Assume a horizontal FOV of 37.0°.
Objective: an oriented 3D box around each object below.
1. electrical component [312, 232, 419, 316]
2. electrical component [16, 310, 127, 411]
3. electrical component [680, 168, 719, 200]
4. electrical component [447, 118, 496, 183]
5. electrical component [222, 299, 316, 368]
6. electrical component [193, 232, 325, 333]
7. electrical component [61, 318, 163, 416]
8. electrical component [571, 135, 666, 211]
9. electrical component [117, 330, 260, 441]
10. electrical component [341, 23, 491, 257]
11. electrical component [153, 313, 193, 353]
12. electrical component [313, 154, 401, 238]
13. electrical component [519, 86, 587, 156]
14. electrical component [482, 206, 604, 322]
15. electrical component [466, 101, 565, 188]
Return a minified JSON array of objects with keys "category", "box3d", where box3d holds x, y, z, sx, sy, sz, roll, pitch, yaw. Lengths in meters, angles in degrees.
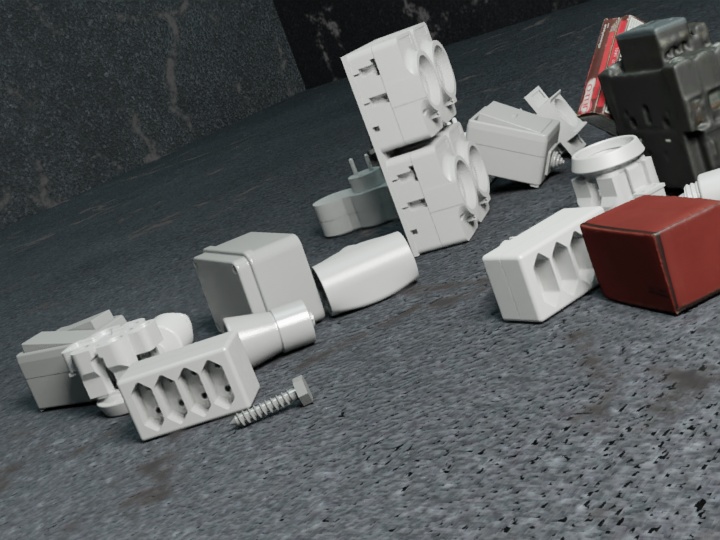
[{"category":"electrical component","box3d":[0.000,0.000,0.891,0.077,0.043,0.079,-23,14,-9]},{"category":"electrical component","box3d":[-0.243,0.076,0.917,0.096,0.061,0.062,-12,16,33]},{"category":"electrical component","box3d":[0.242,-0.050,0.749,0.061,0.035,0.035,-17,14,26]},{"category":"electrical component","box3d":[0.109,-0.124,1.144,0.047,0.075,0.083,-14,15,28]},{"category":"electrical component","box3d":[-0.066,0.047,0.813,0.065,0.044,0.044,-19,13,-12]},{"category":"electrical component","box3d":[-0.086,0.014,0.893,0.057,0.078,0.113,-24,13,-24]},{"category":"electrical component","box3d":[-0.185,0.077,0.837,0.078,0.057,0.058,-16,14,19]},{"category":"electrical component","box3d":[0.199,-0.070,0.839,0.058,0.057,0.078,-28,15,-26]},{"category":"electrical component","box3d":[-0.117,0.075,0.764,0.083,0.047,0.075,-18,14,10]},{"category":"electrical component","box3d":[0.058,-0.121,0.970,0.060,0.186,0.105,-15,14,23]},{"category":"electrical component","box3d":[-0.162,0.056,0.921,0.040,0.040,0.078,-18,14,12]},{"category":"electrical component","box3d":[0.010,-0.088,1.154,0.138,0.073,0.052,-14,15,27]},{"category":"electrical component","box3d":[0.196,-0.148,1.130,0.064,0.081,0.042,-39,1,34]},{"category":"electrical component","box3d":[0.117,-0.004,0.726,0.083,0.047,0.076,-29,16,-31]},{"category":"electrical component","box3d":[0.156,-0.125,1.060,0.096,0.061,0.062,14,27,18]}]
